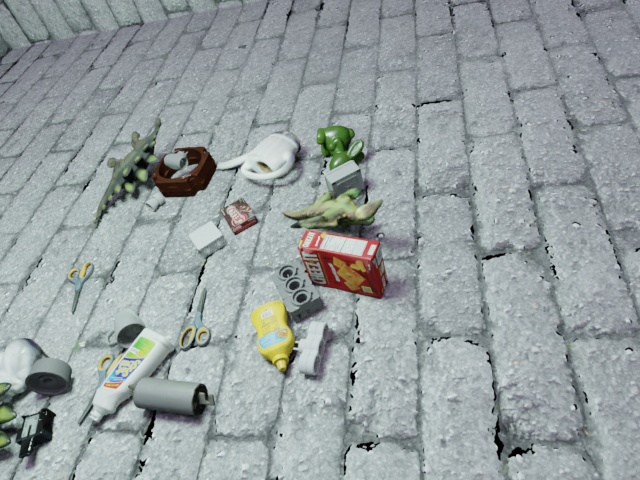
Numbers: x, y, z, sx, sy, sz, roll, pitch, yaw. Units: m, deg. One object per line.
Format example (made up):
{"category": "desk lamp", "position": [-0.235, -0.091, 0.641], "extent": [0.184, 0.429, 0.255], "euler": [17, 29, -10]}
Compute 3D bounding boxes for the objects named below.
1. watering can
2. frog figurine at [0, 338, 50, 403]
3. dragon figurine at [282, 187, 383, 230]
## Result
{"category": "watering can", "position": [-0.209, -0.303, 1.856], "extent": [0.349, 0.102, 0.228], "euler": [16, 55, 41]}
{"category": "frog figurine", "position": [-0.845, 0.356, 1.423], "extent": [0.138, 0.120, 0.162], "euler": [30, 49, 15]}
{"category": "dragon figurine", "position": [0.005, -0.075, 1.485], "extent": [0.408, 0.122, 0.245], "euler": [-7, 6, 30]}
